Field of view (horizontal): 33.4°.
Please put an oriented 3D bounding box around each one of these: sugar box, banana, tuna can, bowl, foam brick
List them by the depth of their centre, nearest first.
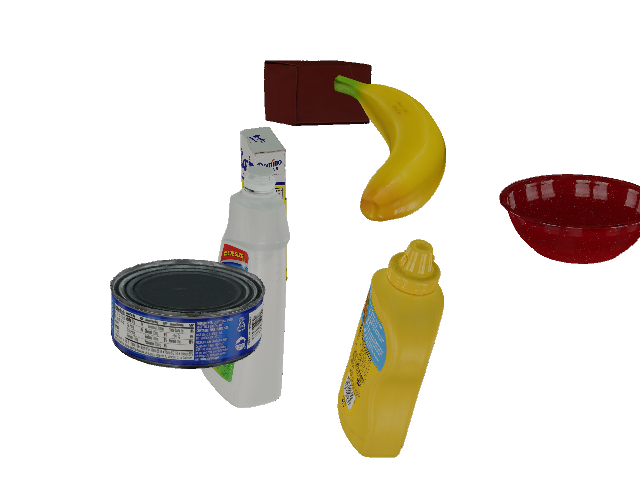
[{"bbox_3d":[-0.074,0.040,0.598,0.086,0.034,0.086,4,18,-1],"label":"tuna can"},{"bbox_3d":[0.051,-0.061,0.717,0.069,0.037,0.198,-2,29,-4],"label":"banana"},{"bbox_3d":[-0.002,-0.125,0.905,0.078,0.051,0.053,-6,15,-33],"label":"foam brick"},{"bbox_3d":[0.265,-0.019,1.102,0.162,0.055,0.162,-2,23,0],"label":"bowl"},{"bbox_3d":[-0.071,-0.044,1.328,0.048,0.176,0.093,-9,25,-13],"label":"sugar box"}]

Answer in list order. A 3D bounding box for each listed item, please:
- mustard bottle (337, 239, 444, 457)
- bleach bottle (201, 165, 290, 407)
[{"bbox_3d":[0.060,0.080,0.871,0.058,0.192,0.096,5,36,-11],"label":"mustard bottle"},{"bbox_3d":[-0.074,0.042,1.093,0.068,0.251,0.103,-9,29,-29],"label":"bleach bottle"}]
